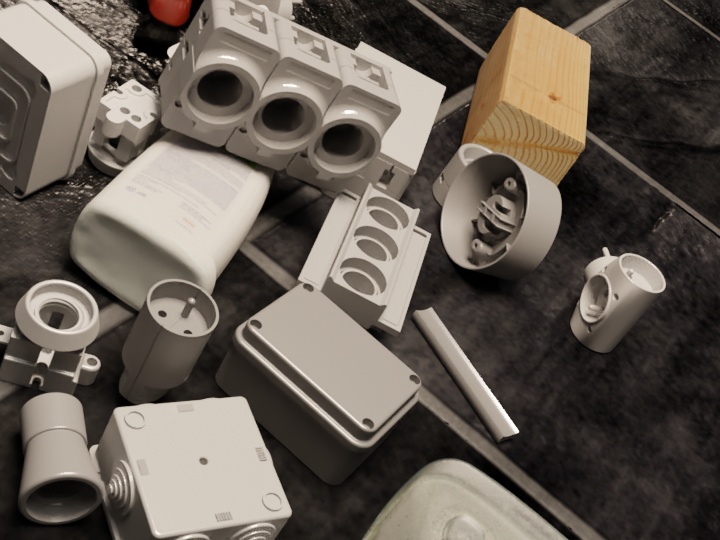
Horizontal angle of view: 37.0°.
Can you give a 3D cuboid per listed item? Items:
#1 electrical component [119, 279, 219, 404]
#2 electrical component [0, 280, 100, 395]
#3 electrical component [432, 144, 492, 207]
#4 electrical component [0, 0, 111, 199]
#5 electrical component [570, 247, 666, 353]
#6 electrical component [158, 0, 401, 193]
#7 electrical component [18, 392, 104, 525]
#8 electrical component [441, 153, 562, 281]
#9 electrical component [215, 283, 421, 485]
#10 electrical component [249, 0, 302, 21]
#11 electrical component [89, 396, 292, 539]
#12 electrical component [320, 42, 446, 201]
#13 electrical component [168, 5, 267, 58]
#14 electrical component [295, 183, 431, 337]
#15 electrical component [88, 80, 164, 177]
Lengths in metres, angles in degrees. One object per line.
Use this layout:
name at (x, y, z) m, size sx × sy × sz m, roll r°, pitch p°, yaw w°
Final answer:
electrical component at (-0.119, 0.048, 0.644) m, size 0.043 × 0.081 × 0.043 m, roll 19°, pitch 41°, yaw -17°
electrical component at (-0.182, 0.039, 0.633) m, size 0.066 × 0.055 × 0.048 m, roll 18°, pitch 40°, yaw -17°
electrical component at (0.099, -0.079, 0.955) m, size 0.055 × 0.047 × 0.055 m, roll 18°, pitch 40°, yaw -16°
electrical component at (-0.224, -0.116, 0.729) m, size 0.078 × 0.113 × 0.057 m, roll 40°, pitch 42°, yaw 10°
electrical component at (0.210, 0.015, 0.901) m, size 0.044 × 0.077 × 0.079 m, roll 13°, pitch 41°, yaw -21°
electrical component at (-0.057, -0.123, 0.773) m, size 0.150 × 0.089 × 0.061 m, roll 20°, pitch 37°, yaw -28°
electrical component at (-0.167, 0.100, 0.589) m, size 0.044 × 0.044 × 0.065 m, roll 7°, pitch 39°, yaw -28°
electrical component at (0.117, -0.042, 0.889) m, size 0.064 × 0.099 × 0.099 m, roll 21°, pitch 39°, yaw -23°
electrical component at (-0.026, 0.071, 0.700) m, size 0.113 × 0.057 × 0.078 m, roll 40°, pitch 39°, yaw 11°
electrical component at (-0.089, -0.239, 0.981) m, size 0.079 × 0.077 × 0.043 m, roll -8°, pitch 52°, yaw -38°
electrical component at (-0.095, 0.120, 0.607) m, size 0.100 × 0.048 × 0.099 m, roll -1°, pitch 48°, yaw -34°
electrical component at (0.010, -0.122, 0.931) m, size 0.089 × 0.061 × 0.150 m, roll 27°, pitch 38°, yaw -5°
electrical component at (-0.104, -0.167, 0.888) m, size 0.089 × 0.055 × 0.050 m, roll -28°, pitch 61°, yaw -8°
electrical component at (0.000, 0.000, 0.790) m, size 0.079 × 0.063 × 0.121 m, roll 27°, pitch 38°, yaw -5°
electrical component at (-0.173, -0.102, 0.792) m, size 0.048 × 0.055 × 0.066 m, roll 34°, pitch 38°, yaw 4°
